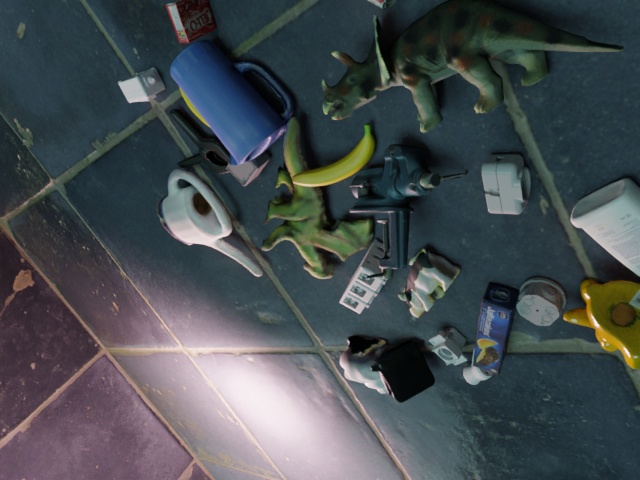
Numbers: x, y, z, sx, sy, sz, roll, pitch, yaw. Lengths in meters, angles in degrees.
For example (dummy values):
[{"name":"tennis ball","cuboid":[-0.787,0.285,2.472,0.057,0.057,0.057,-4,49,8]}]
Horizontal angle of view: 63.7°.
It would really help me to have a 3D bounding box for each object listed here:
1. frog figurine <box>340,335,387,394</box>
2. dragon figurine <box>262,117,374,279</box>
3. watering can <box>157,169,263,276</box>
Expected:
[{"name":"frog figurine","cuboid":[0.127,0.338,1.323,0.137,0.125,0.157,-11,107,22]},{"name":"dragon figurine","cuboid":[0.003,-0.056,1.121,0.243,0.125,0.400,18,133,2]},{"name":"watering can","cuboid":[-0.303,-0.031,1.367,0.223,0.106,0.343,-12,116,46]}]
